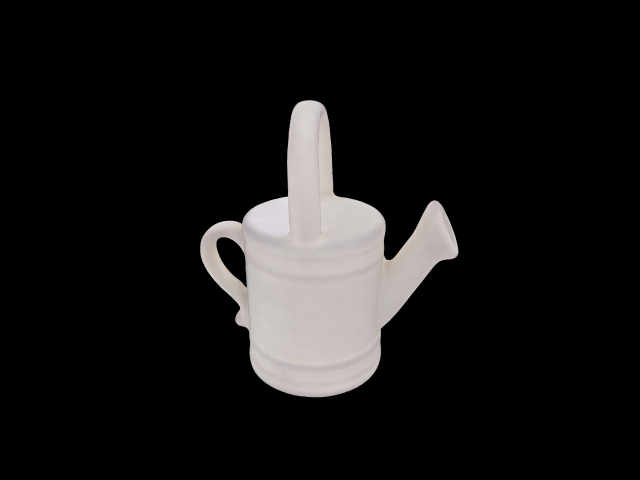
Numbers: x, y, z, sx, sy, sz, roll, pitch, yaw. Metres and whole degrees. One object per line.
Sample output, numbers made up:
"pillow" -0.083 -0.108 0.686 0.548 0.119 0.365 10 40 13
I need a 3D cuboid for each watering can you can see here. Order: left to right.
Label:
"watering can" 0.004 0.001 0.402 0.173 0.194 0.100 -5 24 -12
